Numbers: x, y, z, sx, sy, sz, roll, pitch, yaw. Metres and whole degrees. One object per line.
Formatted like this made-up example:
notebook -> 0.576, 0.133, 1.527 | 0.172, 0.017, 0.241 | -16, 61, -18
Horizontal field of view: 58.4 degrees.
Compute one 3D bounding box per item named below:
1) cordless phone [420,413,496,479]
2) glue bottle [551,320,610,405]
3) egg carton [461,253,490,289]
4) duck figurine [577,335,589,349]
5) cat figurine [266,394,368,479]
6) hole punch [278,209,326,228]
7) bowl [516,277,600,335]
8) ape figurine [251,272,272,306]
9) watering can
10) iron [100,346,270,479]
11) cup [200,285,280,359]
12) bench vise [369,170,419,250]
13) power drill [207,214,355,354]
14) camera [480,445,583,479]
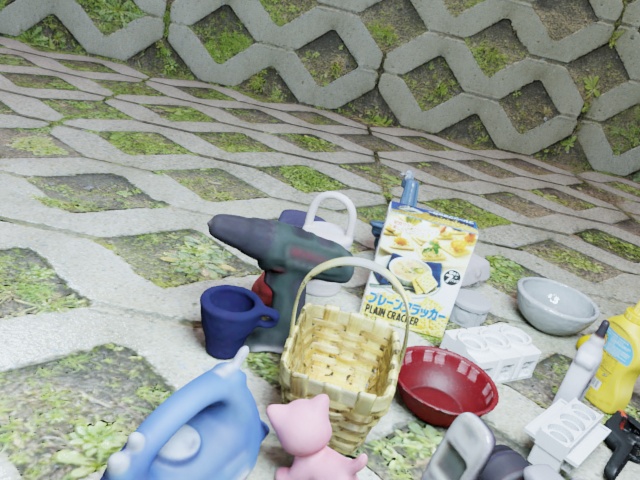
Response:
cordless phone -> 0.140, 0.275, 0.551 | 0.094, 0.185, 0.147 | -1, 27, -30
glue bottle -> 0.409, 0.198, 0.889 | 0.037, 0.173, 0.078 | 28, 27, 30
egg carton -> 0.302, 0.066, 1.259 | 0.151, 0.069, 0.107 | -10, 33, -43
duck figurine -> 0.553, 0.189, 1.102 | 0.105, 0.086, 0.077 | 7, 24, -15
cat figurine -> -0.003, 0.234, 0.649 | 0.127, 0.118, 0.067 | 26, 26, 26
hole punch -> -0.044, -0.004, 1.197 | 0.108, 0.091, 0.101 | 15, 23, 3
bowl -> 0.473, 0.145, 1.170 | 0.167, 0.075, 0.167 | 12, 23, -5
ape figurine -> -0.079, 0.075, 0.997 | 0.076, 0.092, 0.078 | 23, 25, 21
watering can -> 0.012, 0.004, 1.078 | 0.101, 0.194, 0.172 | 9, 24, -11
iron -> -0.152, 0.212, 0.584 | 0.118, 0.141, 0.259 | 23, 25, 21
cup -> -0.123, 0.129, 0.847 | 0.118, 0.095, 0.091 | 13, 23, -3
bench vise -> 0.185, -0.025, 1.210 | 0.122, 0.220, 0.206 | 2, 26, -26
power drill -> -0.068, 0.068, 0.872 | 0.230, 0.208, 0.075 | 5, 25, -19
camera -> 0.253, 0.300, 0.664 | 0.143, 0.101, 0.136 | 4, 25, -22
